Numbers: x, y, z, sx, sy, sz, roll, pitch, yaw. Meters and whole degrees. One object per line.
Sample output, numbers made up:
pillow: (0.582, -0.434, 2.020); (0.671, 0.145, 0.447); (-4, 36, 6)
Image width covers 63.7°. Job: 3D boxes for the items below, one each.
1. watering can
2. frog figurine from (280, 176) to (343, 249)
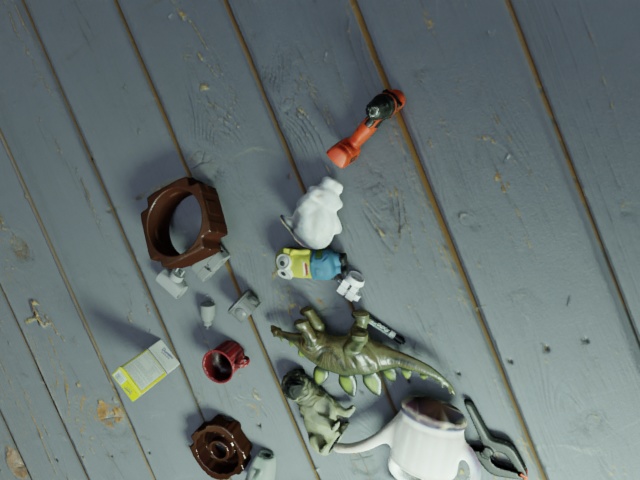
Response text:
watering can: (0.207, 0.471, 1.213); (0.348, 0.222, 0.104); (13, 10, 17)
frog figurine: (0.004, -0.060, 1.196); (0.135, 0.158, 0.125); (41, 15, -29)
